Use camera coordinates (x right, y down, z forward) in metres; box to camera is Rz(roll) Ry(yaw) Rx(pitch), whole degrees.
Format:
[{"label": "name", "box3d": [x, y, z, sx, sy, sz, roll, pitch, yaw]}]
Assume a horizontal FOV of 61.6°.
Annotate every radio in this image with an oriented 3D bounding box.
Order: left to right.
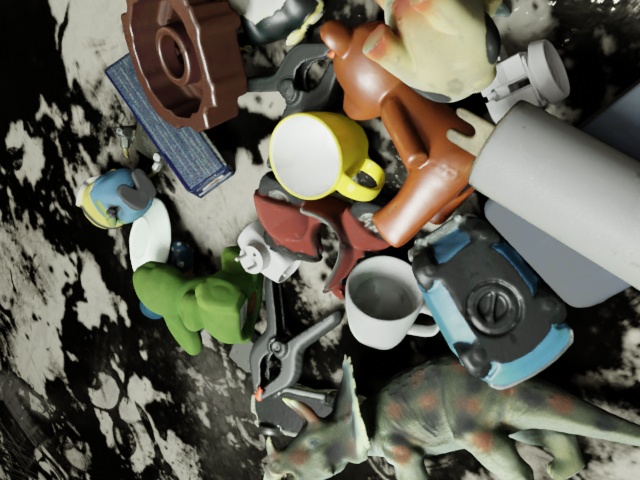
[{"label": "radio", "box3d": [0.264, -0.051, 0.435, 0.131, 0.073, 0.229, 52, 129, 6]}]

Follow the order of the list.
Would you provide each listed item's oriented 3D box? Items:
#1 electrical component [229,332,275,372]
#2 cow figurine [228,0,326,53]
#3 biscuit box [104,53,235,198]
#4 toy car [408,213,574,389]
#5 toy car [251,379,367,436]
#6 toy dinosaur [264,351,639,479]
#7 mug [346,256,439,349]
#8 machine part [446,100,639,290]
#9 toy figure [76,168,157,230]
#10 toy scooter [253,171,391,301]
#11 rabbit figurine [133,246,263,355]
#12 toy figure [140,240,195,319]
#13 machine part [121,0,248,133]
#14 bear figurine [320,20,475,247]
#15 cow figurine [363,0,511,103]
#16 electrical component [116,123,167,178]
[{"label": "electrical component", "box3d": [-0.109, 0.165, 0.801, 0.094, 0.021, 0.063, 38, 125, 17]}, {"label": "cow figurine", "box3d": [-0.071, -0.249, 0.597, 0.167, 0.068, 0.098, -17, 103, 38]}, {"label": "biscuit box", "box3d": [-0.196, -0.154, 0.705, 0.063, 0.059, 0.202, -35, 85, 0]}, {"label": "toy car", "box3d": [0.155, 0.059, 0.528, 0.109, 0.103, 0.162, -36, 79, -2]}, {"label": "toy car", "box3d": [-0.015, 0.238, 0.737, 0.202, 0.056, 0.073, -1, 85, 36]}, {"label": "toy dinosaur", "box3d": [0.139, 0.188, 0.574, 0.405, 0.131, 0.192, -24, 85, 16]}, {"label": "mug", "box3d": [0.080, 0.080, 0.602, 0.110, 0.081, 0.107, 12, 148, 6]}, {"label": "machine part", "box3d": [0.200, -0.030, 0.392, 0.243, 0.079, 0.079, 37, 124, 19]}, {"label": "toy figure", "box3d": [-0.302, -0.058, 0.797, 0.180, 0.082, 0.089, 0, 111, 47]}, {"label": "toy scooter", "box3d": [-0.001, -0.002, 0.635, 0.184, 0.075, 0.135, 19, 118, 22]}, {"label": "rabbit figurine", "box3d": [-0.171, 0.077, 0.750, 0.170, 0.121, 0.158, 12, 136, 10]}, {"label": "toy figure", "box3d": [-0.231, 0.057, 0.825, 0.064, 0.058, 0.154, 41, 120, 7]}, {"label": "machine part", "box3d": [-0.151, -0.208, 0.599, 0.180, 0.056, 0.179, 30, 136, 34]}, {"label": "bear figurine", "box3d": [0.069, -0.112, 0.518, 0.196, 0.120, 0.132, 47, 130, 13]}, {"label": "cow figurine", "box3d": [0.102, -0.182, 0.435, 0.127, 0.195, 0.085, 33, 129, -26]}, {"label": "electrical component", "box3d": [-0.241, -0.140, 0.764, 0.102, 0.045, 0.078, 40, 126, 16]}]
